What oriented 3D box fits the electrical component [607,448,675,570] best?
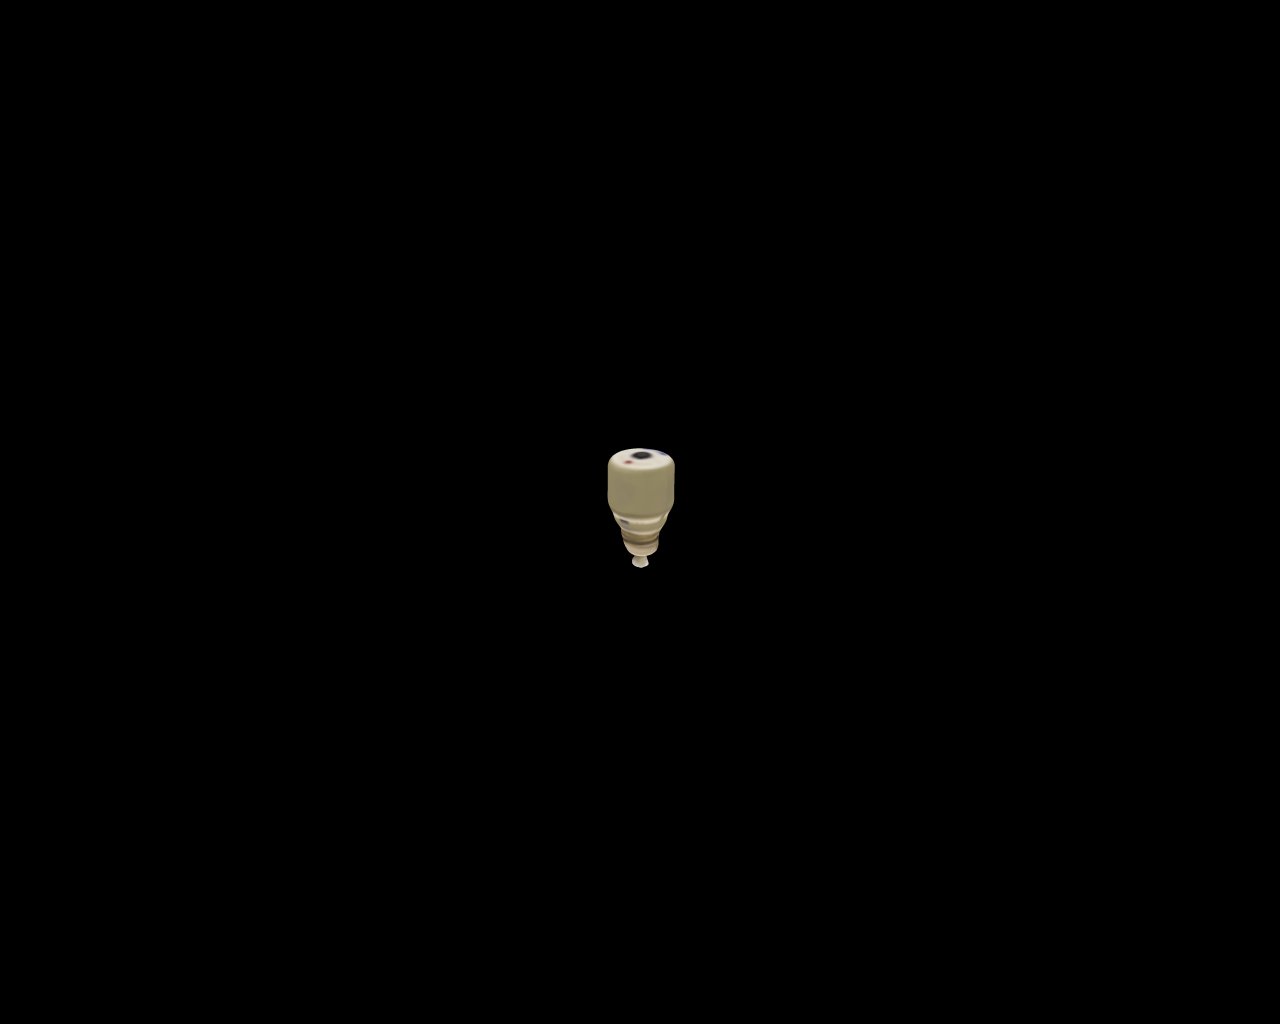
[{"bbox_3d":[0.001,-0.003,0.650,0.040,0.078,0.040,0,23,0],"label":"electrical component"}]
